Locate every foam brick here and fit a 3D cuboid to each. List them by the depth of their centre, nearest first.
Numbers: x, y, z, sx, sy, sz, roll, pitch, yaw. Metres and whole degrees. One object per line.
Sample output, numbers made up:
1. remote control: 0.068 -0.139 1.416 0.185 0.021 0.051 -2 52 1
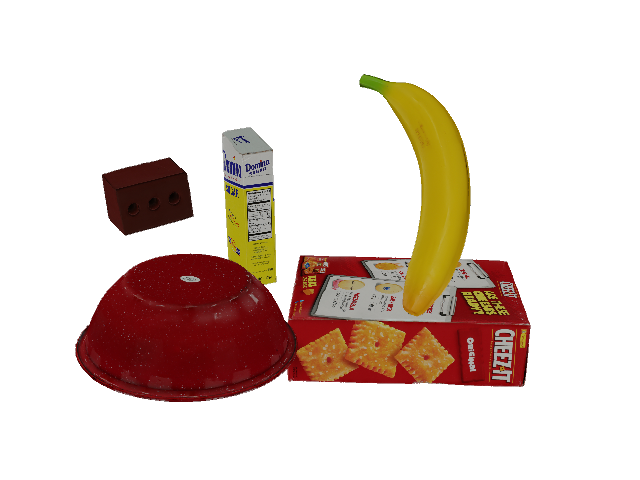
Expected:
1. foam brick: -0.179 -0.046 1.103 0.078 0.053 0.051 -17 30 -21

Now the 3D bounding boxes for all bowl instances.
1. bowl: -0.096 0.052 0.771 0.162 0.055 0.162 2 23 -1

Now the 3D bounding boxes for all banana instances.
1. banana: 0.081 -0.042 0.818 0.070 0.198 0.037 -14 -18 13

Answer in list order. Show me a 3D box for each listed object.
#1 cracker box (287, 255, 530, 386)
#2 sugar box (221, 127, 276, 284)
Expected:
1. cracker box: 0.079 0.075 1.015 0.213 0.072 0.164 2 20 2
2. sugar box: -0.088 -0.041 1.309 0.048 0.176 0.093 -12 26 -17
